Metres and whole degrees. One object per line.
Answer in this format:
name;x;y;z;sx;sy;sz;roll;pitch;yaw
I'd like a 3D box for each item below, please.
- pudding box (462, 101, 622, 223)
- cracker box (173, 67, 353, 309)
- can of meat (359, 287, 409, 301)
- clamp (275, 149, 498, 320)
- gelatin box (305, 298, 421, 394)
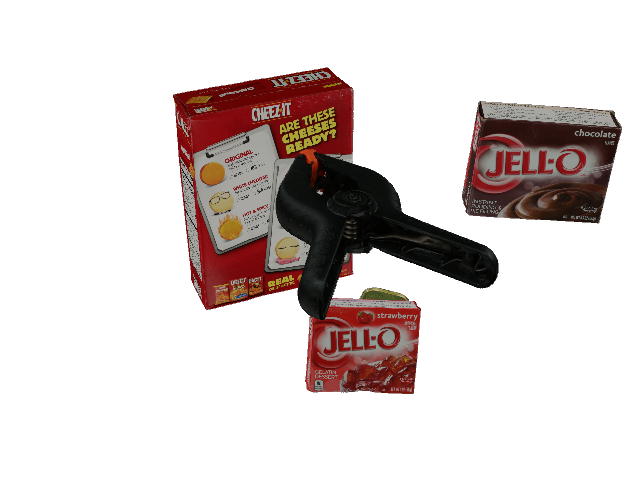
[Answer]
pudding box;0.177;-0.063;0.864;0.113;0.090;0.039;2;35;-2
cracker box;-0.053;-0.051;1.060;0.164;0.214;0.072;-13;33;-18
can of meat;0.065;0.117;1.261;0.057;0.084;0.102;14;26;11
clamp;0.013;-0.006;0.649;0.120;0.039;0.172;-9;29;-30
gelatin box;0.034;0.086;0.869;0.089;0.073;0.030;2;12;-6
